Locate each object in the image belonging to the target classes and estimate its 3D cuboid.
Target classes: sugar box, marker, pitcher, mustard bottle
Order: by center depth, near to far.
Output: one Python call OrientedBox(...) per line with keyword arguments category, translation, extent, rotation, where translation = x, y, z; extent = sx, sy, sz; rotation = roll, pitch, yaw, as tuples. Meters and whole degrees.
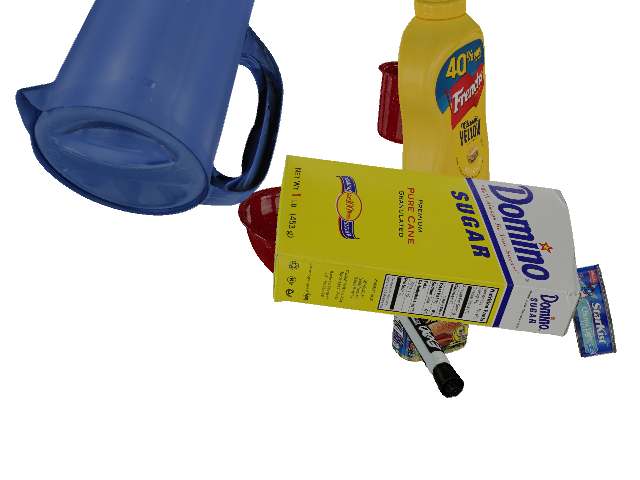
OrientedBox(category="sugar box", translation=(0.061, 0.001, 0.640), extent=(0.176, 0.048, 0.093), rotation=(5, 44, -1))
OrientedBox(category="pitcher", translation=(-0.110, -0.146, 0.818), extent=(0.145, 0.242, 0.149), rotation=(0, -32, 24))
OrientedBox(category="marker", translation=(0.084, 0.084, 0.837), extent=(0.020, 0.020, 0.121), rotation=(0, 28, -16))
OrientedBox(category="mustard bottle", translation=(0.101, -0.124, 0.875), extent=(0.058, 0.191, 0.096), rotation=(14, 32, 36))

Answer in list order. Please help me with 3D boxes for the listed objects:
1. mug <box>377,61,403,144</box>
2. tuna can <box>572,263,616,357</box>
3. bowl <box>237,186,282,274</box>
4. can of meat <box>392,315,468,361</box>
OrientedBox(category="mug", translation=(0.119, -0.164, 1.267), extent=(0.093, 0.081, 0.117), rotation=(22, 28, 36))
OrientedBox(category="tuna can", translation=(0.255, 0.067, 1.011), extent=(0.034, 0.086, 0.086), rotation=(-11, -2, 12))
OrientedBox(category="bowl", translation=(-0.003, 0.003, 1.033), extent=(0.162, 0.055, 0.162), rotation=(8, 25, -4))
OrientedBox(category="can of meat", translation=(0.140, 0.097, 1.335), extent=(0.101, 0.084, 0.057), rotation=(-11, 30, -26))
